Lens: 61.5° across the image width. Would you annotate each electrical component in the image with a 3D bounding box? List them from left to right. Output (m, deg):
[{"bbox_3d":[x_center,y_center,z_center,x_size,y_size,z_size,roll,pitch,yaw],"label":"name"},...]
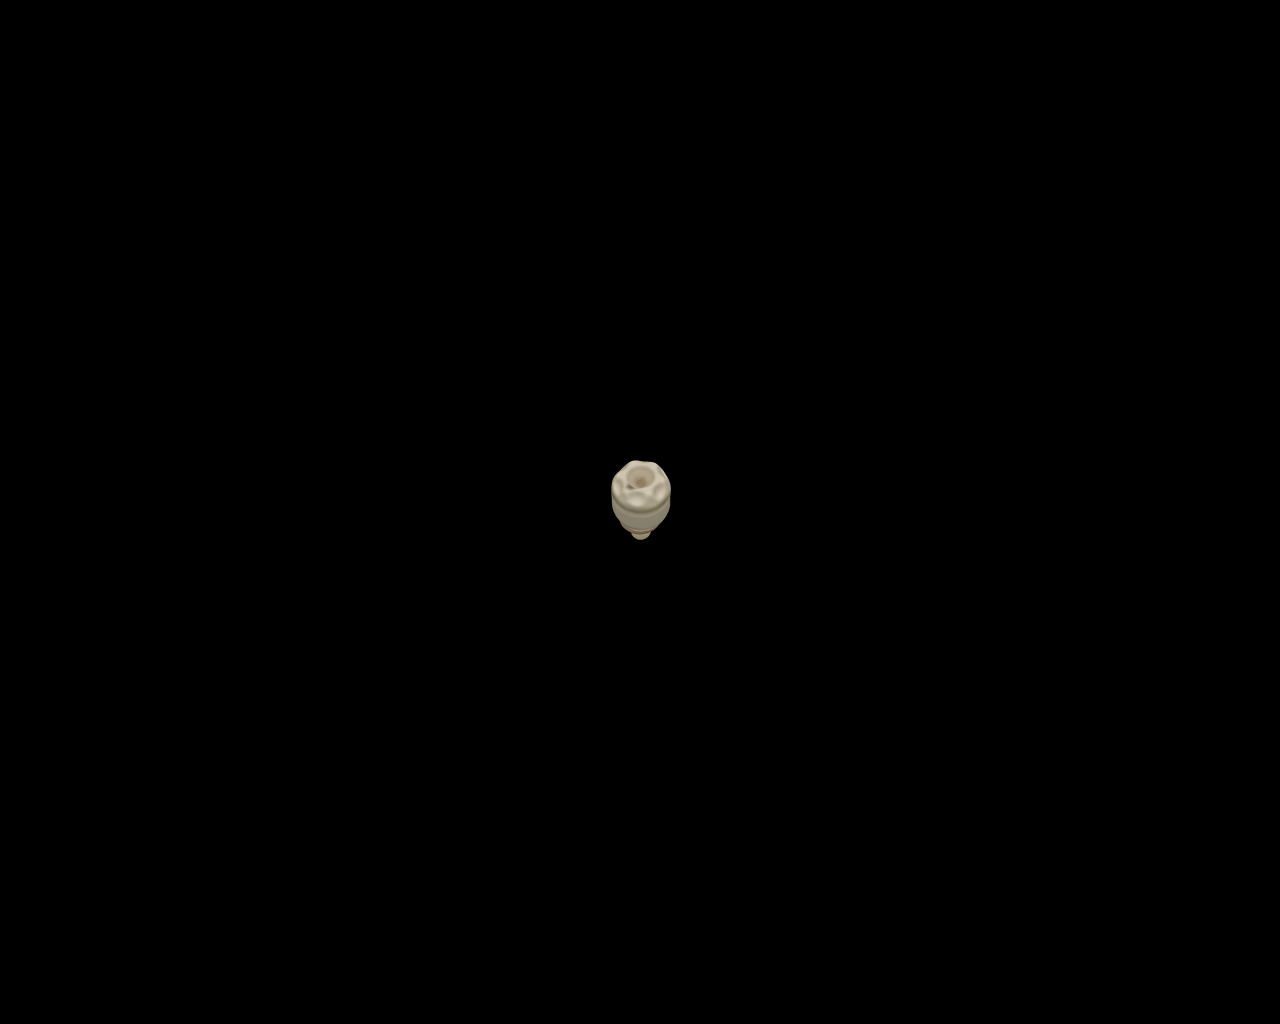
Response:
[{"bbox_3d":[0.001,-0.003,0.650,0.035,0.035,0.061,0,-37,0],"label":"electrical component"}]
